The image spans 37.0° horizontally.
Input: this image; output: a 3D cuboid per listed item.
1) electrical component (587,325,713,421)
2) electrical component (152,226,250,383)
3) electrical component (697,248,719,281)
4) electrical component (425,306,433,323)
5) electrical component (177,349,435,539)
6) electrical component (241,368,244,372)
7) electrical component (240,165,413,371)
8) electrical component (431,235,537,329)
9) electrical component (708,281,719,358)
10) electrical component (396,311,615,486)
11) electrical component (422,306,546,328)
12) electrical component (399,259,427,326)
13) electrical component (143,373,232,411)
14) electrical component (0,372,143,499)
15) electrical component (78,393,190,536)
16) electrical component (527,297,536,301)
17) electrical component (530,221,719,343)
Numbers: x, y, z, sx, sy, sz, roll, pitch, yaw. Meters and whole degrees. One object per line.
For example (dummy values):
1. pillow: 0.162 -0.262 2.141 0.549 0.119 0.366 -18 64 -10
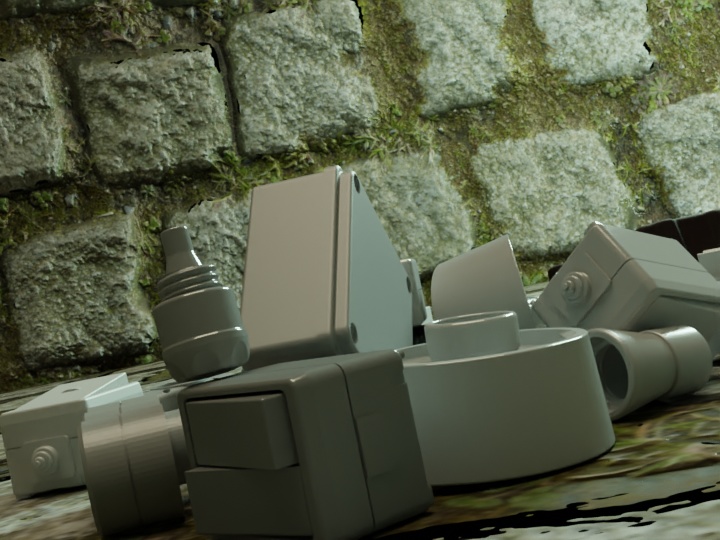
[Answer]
1. electrical component: 0.140 0.047 0.527 0.065 0.044 0.044 -5 -4 -34
2. electrical component: -0.068 0.013 0.436 0.035 0.061 0.035 -16 -8 -2
3. electrical component: 0.245 0.015 0.687 0.042 0.063 0.081 -13 -2 23
4. electrical component: 0.034 0.062 0.913 0.061 0.061 0.096 -12 -1 6
5. electrical component: -0.030 0.069 0.412 0.061 0.061 0.096 -11 -1 -41
6. electrical component: -0.054 0.083 0.799 0.055 0.055 0.047 -12 -4 25
7. electrical component: -0.014 0.024 0.545 0.056 0.108 0.108 -11 -39 15
8. electrical component: 0.085 0.032 0.644 0.064 0.099 0.099 -18 -3 22
9. electrical component: 0.226 0.024 0.610 0.138 0.052 0.074 -12 -1 23
10. electrical component: 0.052 0.050 0.468 0.108 0.060 0.108 -8 1 0
11. electrical component: 0.084 0.057 0.770 0.100 0.048 0.100 -11 -1 -43
12. electrical component: 0.000 0.000 0.644 0.066 0.076 0.047 -12 -1 6
13. electrical component: -0.112 0.098 0.746 0.077 0.044 0.079 -11 -1 -39
14. electrical component: -0.181 0.103 0.680 0.062 0.061 0.096 -12 -1 14
15. electrical component: -0.096 0.088 0.530 0.074 0.052 0.138 -12 -1 -13
16. electrical component: 0.120 0.048 0.851 0.047 0.055 0.055 -7 -2 -21
17. electrical component: 0.144 0.020 0.575 0.096 0.061 0.061 8 -54 -42
